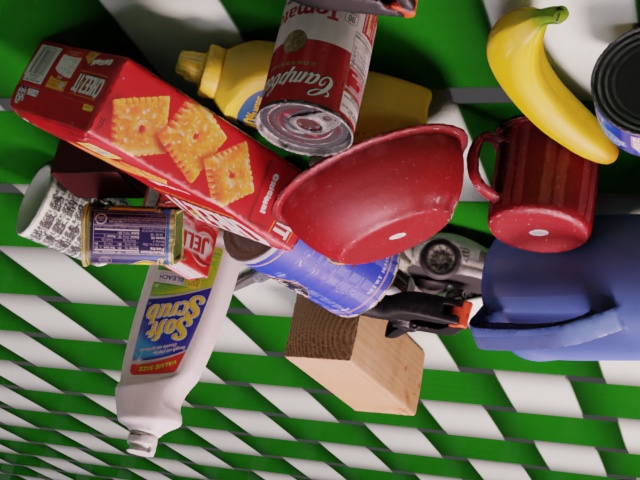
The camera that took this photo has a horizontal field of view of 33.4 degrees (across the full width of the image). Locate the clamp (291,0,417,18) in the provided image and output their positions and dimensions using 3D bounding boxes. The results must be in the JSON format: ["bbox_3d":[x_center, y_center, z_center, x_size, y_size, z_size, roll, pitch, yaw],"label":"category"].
[{"bbox_3d":[-0.034,-0.191,0.674,0.209,0.036,0.165,24,155,-26],"label":"clamp"}]

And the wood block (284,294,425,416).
[{"bbox_3d":[0.048,0.141,1.323,0.091,0.090,0.206,-1,154,28],"label":"wood block"}]

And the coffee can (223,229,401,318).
[{"bbox_3d":[-0.007,0.001,1.014,0.103,0.102,0.140,-12,147,44],"label":"coffee can"}]

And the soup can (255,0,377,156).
[{"bbox_3d":[-0.001,-0.118,0.738,0.068,0.102,0.068,10,157,4],"label":"soup can"}]

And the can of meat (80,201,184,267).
[{"bbox_3d":[-0.172,-0.006,0.997,0.084,0.057,0.102,2,-176,-2],"label":"can of meat"}]

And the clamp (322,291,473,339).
[{"bbox_3d":[0.080,0.073,1.105,0.120,0.039,0.172,18,163,-30],"label":"clamp"}]

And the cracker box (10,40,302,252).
[{"bbox_3d":[-0.126,-0.075,0.873,0.213,0.072,0.164,32,173,-38],"label":"cracker box"}]

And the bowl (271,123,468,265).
[{"bbox_3d":[0.047,-0.025,0.811,0.162,0.055,0.162,-20,163,-6],"label":"bowl"}]

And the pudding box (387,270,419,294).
[{"bbox_3d":[0.054,0.041,1.156,0.090,0.039,0.113,-4,150,35],"label":"pudding box"}]

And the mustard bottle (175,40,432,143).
[{"bbox_3d":[-0.017,-0.109,0.823,0.191,0.058,0.096,16,159,-9],"label":"mustard bottle"}]

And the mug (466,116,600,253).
[{"bbox_3d":[0.168,-0.046,0.846,0.117,0.081,0.093,21,155,-20],"label":"mug"}]

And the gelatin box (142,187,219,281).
[{"bbox_3d":[-0.145,-0.009,1.097,0.030,0.073,0.089,-10,148,40],"label":"gelatin box"}]

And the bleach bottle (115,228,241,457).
[{"bbox_3d":[-0.152,0.107,1.139,0.102,0.250,0.068,9,157,8],"label":"bleach bottle"}]

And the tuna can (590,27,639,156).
[{"bbox_3d":[0.222,-0.097,0.698,0.086,0.086,0.033,3,157,21],"label":"tuna can"}]

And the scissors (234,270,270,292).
[{"bbox_3d":[-0.049,0.043,1.242,0.096,0.016,0.202,17,157,-10],"label":"scissors"}]

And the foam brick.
[{"bbox_3d":[-0.204,-0.073,1.007,0.078,0.053,0.051,2,155,24],"label":"foam brick"}]

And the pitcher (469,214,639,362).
[{"bbox_3d":[0.244,0.043,0.868,0.144,0.149,0.243,26,166,-23],"label":"pitcher"}]

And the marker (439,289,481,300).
[{"bbox_3d":[0.171,0.054,1.151,0.020,0.020,0.121,24,154,-25],"label":"marker"}]

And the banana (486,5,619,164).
[{"bbox_3d":[0.159,-0.107,0.748,0.070,0.037,0.197,33,175,34],"label":"banana"}]
